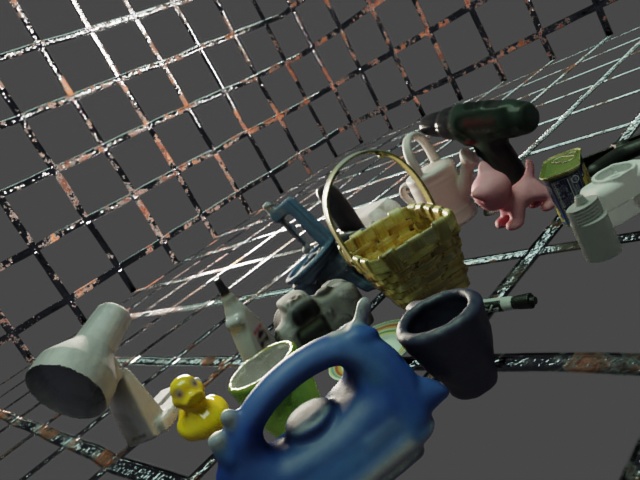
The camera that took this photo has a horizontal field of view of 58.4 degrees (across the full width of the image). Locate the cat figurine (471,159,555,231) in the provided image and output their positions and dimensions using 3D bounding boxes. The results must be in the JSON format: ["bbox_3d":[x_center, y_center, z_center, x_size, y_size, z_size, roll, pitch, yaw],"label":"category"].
[{"bbox_3d":[0.301,-0.081,0.926,0.128,0.118,0.067,-30,12,-5],"label":"cat figurine"}]

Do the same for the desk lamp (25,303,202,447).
[{"bbox_3d":[-0.319,0.217,0.895,0.117,0.214,0.203,-24,13,25],"label":"desk lamp"}]

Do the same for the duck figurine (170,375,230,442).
[{"bbox_3d":[-0.184,0.233,0.823,0.078,0.086,0.104,-35,13,-27],"label":"duck figurine"}]

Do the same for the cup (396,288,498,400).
[{"bbox_3d":[0.131,0.108,0.583,0.092,0.095,0.117,-32,12,-12],"label":"cup"}]

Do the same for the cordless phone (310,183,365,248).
[{"bbox_3d":[0.030,-0.025,1.162,0.147,0.185,0.094,-18,16,42],"label":"cordless phone"}]

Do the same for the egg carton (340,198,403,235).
[{"bbox_3d":[0.118,-0.040,1.305,0.150,0.069,0.107,-16,17,47],"label":"egg carton"}]

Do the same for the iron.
[{"bbox_3d":[-0.015,0.173,0.538,0.259,0.141,0.118,-33,12,-16],"label":"iron"}]

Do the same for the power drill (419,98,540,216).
[{"bbox_3d":[0.295,-0.152,1.013,0.076,0.208,0.229,-37,14,-31],"label":"power drill"}]

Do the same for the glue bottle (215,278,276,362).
[{"bbox_3d":[-0.112,0.132,0.864,0.037,0.173,0.078,-26,12,15],"label":"glue bottle"}]

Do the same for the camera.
[{"bbox_3d":[-0.016,0.116,0.883,0.143,0.101,0.136,-33,12,-18],"label":"camera"}]

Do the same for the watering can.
[{"bbox_3d":[0.222,-0.121,1.092,0.172,0.194,0.101,-24,13,23],"label":"watering can"}]

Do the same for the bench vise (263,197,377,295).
[{"bbox_3d":[0.008,0.001,1.016,0.207,0.220,0.121,-29,12,-1],"label":"bench vise"}]
